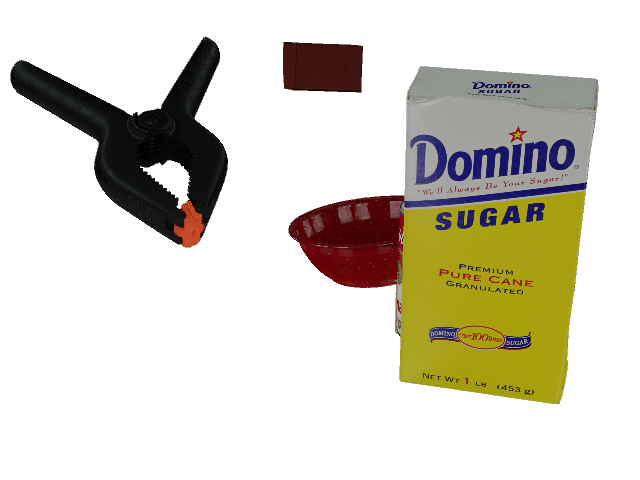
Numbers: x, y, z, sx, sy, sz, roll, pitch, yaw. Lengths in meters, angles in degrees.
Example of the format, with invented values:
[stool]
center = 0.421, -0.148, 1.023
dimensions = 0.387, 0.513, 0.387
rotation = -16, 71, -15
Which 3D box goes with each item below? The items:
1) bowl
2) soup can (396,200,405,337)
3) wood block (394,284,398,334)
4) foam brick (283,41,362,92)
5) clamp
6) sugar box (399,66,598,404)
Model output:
[bowl]
center = 0.052, 0.004, 1.026
dimensions = 0.162, 0.055, 0.162
rotation = -7, 17, 2
[soup can]
center = 0.092, 0.023, 0.807
dimensions = 0.068, 0.102, 0.068
rotation = 0, 18, 0
[wood block]
center = 0.174, 0.062, 1.623
dimensions = 0.091, 0.090, 0.206
rotation = 4, 23, 11
[foam brick]
center = 0.002, -0.189, 1.164
dimensions = 0.078, 0.051, 0.053
rotation = -1, 11, -16
[clamp]
center = -0.117, -0.081, 0.786
dimensions = 0.164, 0.036, 0.210
rotation = -18, 52, -24
[sugar box]
center = 0.091, 0.000, 0.565
dimensions = 0.093, 0.176, 0.048
rotation = 6, 32, 14
